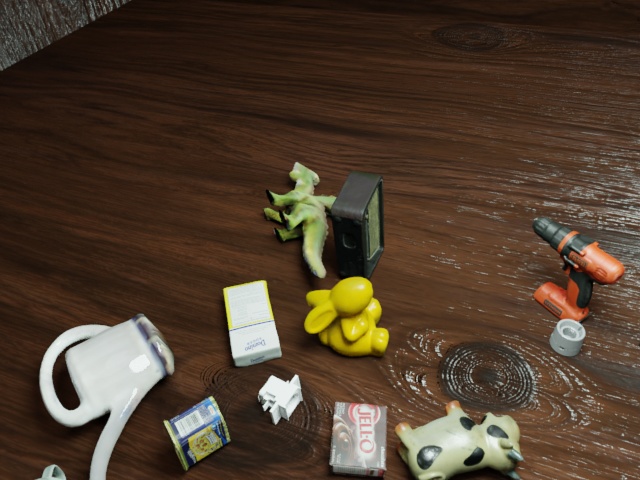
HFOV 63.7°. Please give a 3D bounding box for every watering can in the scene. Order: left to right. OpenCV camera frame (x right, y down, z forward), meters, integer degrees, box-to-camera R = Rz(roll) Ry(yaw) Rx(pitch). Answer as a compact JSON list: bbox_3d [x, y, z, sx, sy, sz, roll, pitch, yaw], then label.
[{"bbox_3d":[-0.364,0.260,0.920,0.226,0.101,0.353,-27,47,-25],"label":"watering can"}]

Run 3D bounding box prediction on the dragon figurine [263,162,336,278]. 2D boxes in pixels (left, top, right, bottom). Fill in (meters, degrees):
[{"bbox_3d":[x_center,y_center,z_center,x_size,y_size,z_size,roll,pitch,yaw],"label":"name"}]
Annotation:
[{"bbox_3d":[0.004,-0.063,1.261,0.244,0.119,0.418,-15,45,-23],"label":"dragon figurine"}]
